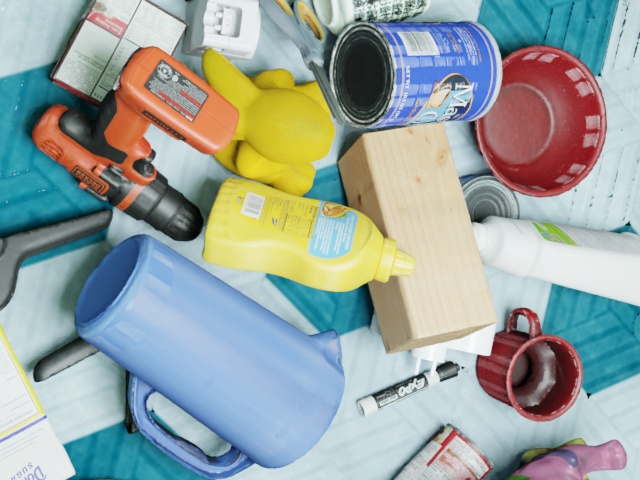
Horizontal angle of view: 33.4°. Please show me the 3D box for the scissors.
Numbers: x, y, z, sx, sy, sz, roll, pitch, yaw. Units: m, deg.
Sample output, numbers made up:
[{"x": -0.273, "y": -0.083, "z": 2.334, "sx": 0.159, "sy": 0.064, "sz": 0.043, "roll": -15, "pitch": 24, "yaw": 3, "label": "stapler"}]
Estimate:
[{"x": -0.021, "y": -0.183, "z": 0.994, "sx": 0.096, "sy": 0.202, "sz": 0.016, "roll": 36, "pitch": 115, "yaw": -26, "label": "scissors"}]

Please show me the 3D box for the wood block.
[{"x": 0.093, "y": -0.001, "z": 1.060, "sx": 0.090, "sy": 0.091, "sz": 0.206, "roll": -10, "pitch": 78, "yaw": -19, "label": "wood block"}]

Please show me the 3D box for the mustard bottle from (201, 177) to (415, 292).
[{"x": -0.007, "y": 0.002, "z": 0.983, "sx": 0.191, "sy": 0.096, "sz": 0.058, "roll": 14, "pitch": 129, "yaw": 1, "label": "mustard bottle"}]

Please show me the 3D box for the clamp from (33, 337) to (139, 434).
[{"x": -0.194, "y": 0.089, "z": 1.021, "sx": 0.120, "sy": 0.039, "sz": 0.171, "roll": 27, "pitch": 79, "yaw": -32, "label": "clamp"}]

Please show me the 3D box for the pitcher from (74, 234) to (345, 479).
[{"x": -0.108, "y": 0.109, "z": 0.986, "sx": 0.242, "sy": 0.145, "sz": 0.149, "roll": 38, "pitch": 49, "yaw": -28, "label": "pitcher"}]

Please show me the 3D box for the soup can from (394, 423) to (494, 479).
[{"x": 0.126, "y": 0.255, "z": 1.134, "sx": 0.102, "sy": 0.069, "sz": 0.068, "roll": -44, "pitch": 107, "yaw": -12, "label": "soup can"}]

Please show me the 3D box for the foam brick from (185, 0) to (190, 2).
[{"x": -0.117, "y": -0.275, "z": 1.019, "sx": 0.053, "sy": 0.051, "sz": 0.078, "roll": -29, "pitch": 103, "yaw": -16, "label": "foam brick"}]

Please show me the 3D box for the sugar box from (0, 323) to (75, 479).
[{"x": -0.306, "y": 0.159, "z": 0.984, "sx": 0.093, "sy": 0.048, "sz": 0.176, "roll": -26, "pitch": 105, "yaw": -18, "label": "sugar box"}]

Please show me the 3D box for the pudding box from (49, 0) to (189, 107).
[{"x": -0.189, "y": -0.177, "z": 1.007, "sx": 0.090, "sy": 0.039, "sz": 0.113, "roll": 29, "pitch": 86, "yaw": -21, "label": "pudding box"}]

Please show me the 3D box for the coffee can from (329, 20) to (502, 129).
[{"x": 0.095, "y": -0.166, "z": 1.059, "sx": 0.140, "sy": 0.103, "sz": 0.103, "roll": -8, "pitch": 97, "yaw": -35, "label": "coffee can"}]

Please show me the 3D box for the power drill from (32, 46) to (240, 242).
[{"x": -0.150, "y": -0.079, "z": 0.949, "sx": 0.184, "sy": 0.188, "sz": 0.057, "roll": 35, "pitch": 54, "yaw": -19, "label": "power drill"}]

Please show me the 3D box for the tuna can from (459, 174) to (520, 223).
[{"x": 0.172, "y": -0.028, "z": 1.150, "sx": 0.086, "sy": 0.034, "sz": 0.086, "roll": -1, "pitch": 94, "yaw": -20, "label": "tuna can"}]

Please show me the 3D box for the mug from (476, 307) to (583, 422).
[{"x": 0.221, "y": 0.131, "z": 1.153, "sx": 0.093, "sy": 0.082, "sz": 0.117, "roll": -9, "pitch": 97, "yaw": -19, "label": "mug"}]

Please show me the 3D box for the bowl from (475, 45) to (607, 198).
[{"x": 0.227, "y": -0.127, "z": 1.152, "sx": 0.162, "sy": 0.055, "sz": 0.162, "roll": -1, "pitch": 94, "yaw": -20, "label": "bowl"}]

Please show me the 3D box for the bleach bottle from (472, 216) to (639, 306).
[{"x": 0.251, "y": 0.014, "z": 1.130, "sx": 0.250, "sy": 0.103, "sz": 0.068, "roll": 11, "pitch": 107, "yaw": -26, "label": "bleach bottle"}]

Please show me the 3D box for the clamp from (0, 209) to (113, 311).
[{"x": -0.306, "y": -0.005, "z": 0.955, "sx": 0.164, "sy": 0.036, "sz": 0.209, "roll": 45, "pitch": 61, "yaw": -14, "label": "clamp"}]

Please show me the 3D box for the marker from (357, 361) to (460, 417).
[{"x": 0.097, "y": 0.158, "z": 1.143, "sx": 0.121, "sy": 0.020, "sz": 0.020, "roll": -21, "pitch": 100, "yaw": -17, "label": "marker"}]
